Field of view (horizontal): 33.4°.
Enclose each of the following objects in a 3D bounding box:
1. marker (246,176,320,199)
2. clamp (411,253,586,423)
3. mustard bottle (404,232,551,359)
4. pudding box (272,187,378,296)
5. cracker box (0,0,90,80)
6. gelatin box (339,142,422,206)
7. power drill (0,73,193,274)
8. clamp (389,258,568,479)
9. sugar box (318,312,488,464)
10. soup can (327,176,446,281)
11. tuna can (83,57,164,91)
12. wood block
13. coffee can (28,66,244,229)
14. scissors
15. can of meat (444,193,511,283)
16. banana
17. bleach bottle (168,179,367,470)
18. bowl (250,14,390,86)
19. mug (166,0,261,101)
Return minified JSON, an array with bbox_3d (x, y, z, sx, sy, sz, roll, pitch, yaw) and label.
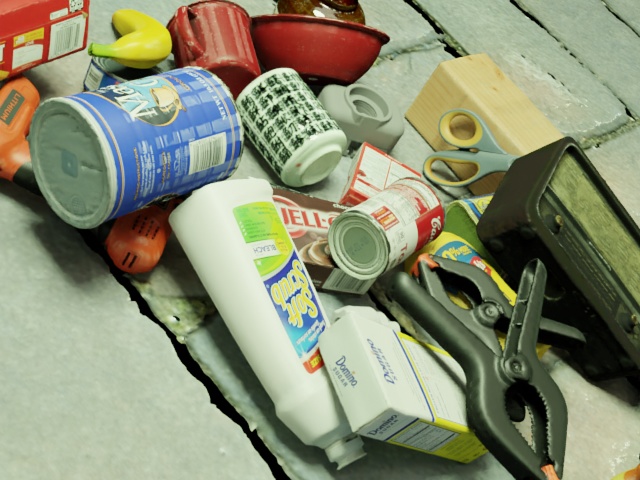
[{"bbox_3d":[-0.018,-0.037,1.053,0.121,0.020,0.020,16,43,-20],"label":"marker"},{"bbox_3d":[0.159,0.072,0.971,0.120,0.039,0.171,-28,72,-37],"label":"clamp"},{"bbox_3d":[0.139,0.049,1.041,0.096,0.058,0.192,-24,65,-43],"label":"mustard bottle"},{"bbox_3d":[-0.007,0.001,1.006,0.113,0.039,0.090,14,44,-23],"label":"pudding box"},{"bbox_3d":[-0.335,-0.214,0.933,0.214,0.072,0.163,28,36,20],"label":"cracker box"},{"bbox_3d":[0.064,-0.052,1.115,0.073,0.030,0.089,28,40,-9],"label":"gelatin box"},{"bbox_3d":[-0.200,-0.073,0.937,0.187,0.057,0.184,25,41,-10],"label":"power drill"},{"bbox_3d":[0.163,0.107,0.905,0.164,0.036,0.210,-12,69,-31],"label":"clamp"},{"bbox_3d":[0.075,0.126,0.885,0.176,0.048,0.093,24,34,-46],"label":"sugar box"},{"bbox_3d":[0.062,-0.011,0.980,0.068,0.069,0.102,45,40,13],"label":"soup can"},{"bbox_3d":[-0.182,-0.149,1.024,0.086,0.034,0.086,22,22,-9],"label":"tuna can"},{"bbox_3d":[0.206,-0.107,1.217,0.090,0.091,0.206,-19,63,-44],"label":"wood block"},{"bbox_3d":[-0.146,-0.077,0.859,0.140,0.103,0.103,-24,66,-44],"label":"coffee can"},{"bbox_3d":[0.204,-0.099,1.145,0.016,0.202,0.096,4,83,-60],"label":"scissors"},{"bbox_3d":[0.186,-0.002,1.125,0.083,0.058,0.102,-12,58,-38],"label":"can of meat"},{"bbox_3d":[-0.177,-0.198,1.039,0.069,0.037,0.198,23,15,-11],"label":"banana"},{"bbox_3d":[-0.030,0.070,0.888,0.102,0.068,0.251,-9,66,-58],"label":"bleach bottle"},{"bbox_3d":[-0.007,-0.201,1.158,0.161,0.162,0.055,6,91,-30],"label":"bowl"},{"bbox_3d":[-0.111,-0.189,1.077,0.117,0.093,0.081,50,20,-56],"label":"mug"}]
